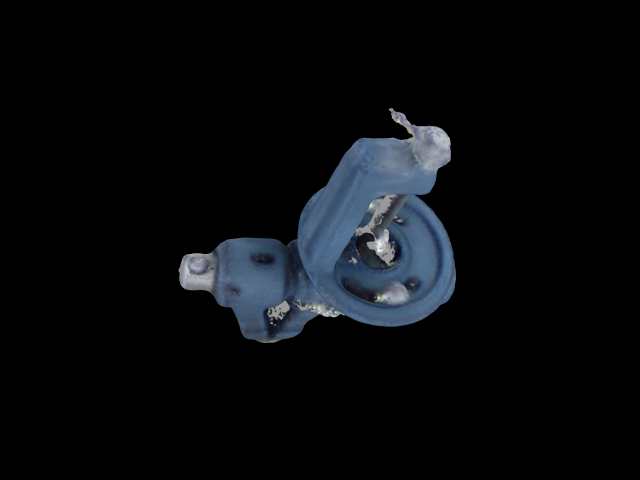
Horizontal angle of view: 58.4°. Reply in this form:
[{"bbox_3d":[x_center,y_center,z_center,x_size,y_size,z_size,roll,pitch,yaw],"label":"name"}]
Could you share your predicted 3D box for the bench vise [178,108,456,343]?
[{"bbox_3d":[0.009,0.011,0.395,0.207,0.220,0.121,-23,65,-11],"label":"bench vise"}]
